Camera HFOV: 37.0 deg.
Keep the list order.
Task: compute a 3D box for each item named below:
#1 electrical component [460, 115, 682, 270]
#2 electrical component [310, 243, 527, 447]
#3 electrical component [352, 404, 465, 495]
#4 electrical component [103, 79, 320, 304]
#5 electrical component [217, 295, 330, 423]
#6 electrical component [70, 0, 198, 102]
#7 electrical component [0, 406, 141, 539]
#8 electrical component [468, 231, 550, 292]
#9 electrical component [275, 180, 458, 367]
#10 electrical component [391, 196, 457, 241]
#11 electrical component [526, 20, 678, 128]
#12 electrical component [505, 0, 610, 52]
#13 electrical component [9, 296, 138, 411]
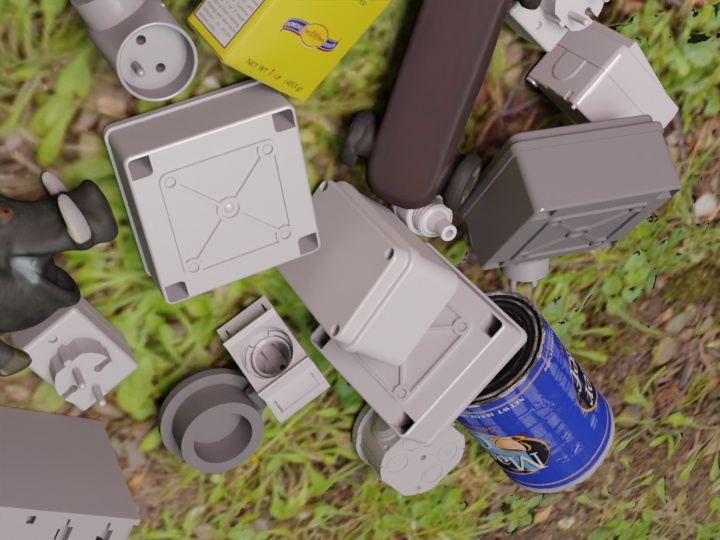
[{"bbox_3d":[0.137,-0.049,0.715,0.109,0.056,0.108,-10,163,-17],"label":"electrical component"},{"bbox_3d":[0.040,0.048,0.757,0.108,0.109,0.056,-49,152,6],"label":"electrical component"},{"bbox_3d":[0.039,0.133,0.850,0.080,0.051,0.080,-13,124,-21],"label":"electrical component"},{"bbox_3d":[-0.089,-0.050,0.666,0.109,0.056,0.108,-21,127,-15],"label":"electrical component"},{"bbox_3d":[-0.057,0.064,0.743,0.042,0.081,0.063,-37,157,-2],"label":"electrical component"},{"bbox_3d":[-0.128,-0.137,0.577,0.043,0.077,0.079,-36,129,-4],"label":"electrical component"},{"bbox_3d":[-0.245,0.135,0.665,0.186,0.105,0.060,15,111,-34],"label":"electrical component"},{"bbox_3d":[0.125,-0.018,0.808,0.077,0.043,0.079,-15,125,-20],"label":"electrical component"},{"bbox_3d":[0.000,0.000,0.708,0.057,0.113,0.078,26,105,-40],"label":"electrical component"},{"bbox_3d":[0.047,-0.039,0.742,0.035,0.061,0.035,-13,124,-21],"label":"electrical component"},{"bbox_3d":[0.177,-0.124,0.759,0.061,0.061,0.096,-50,129,7],"label":"electrical component"},{"bbox_3d":[0.131,-0.177,0.691,0.047,0.076,0.065,34,100,-39],"label":"electrical component"},{"bbox_3d":[-0.176,0.057,0.672,0.047,0.076,0.065,-39,129,-1],"label":"electrical component"}]
